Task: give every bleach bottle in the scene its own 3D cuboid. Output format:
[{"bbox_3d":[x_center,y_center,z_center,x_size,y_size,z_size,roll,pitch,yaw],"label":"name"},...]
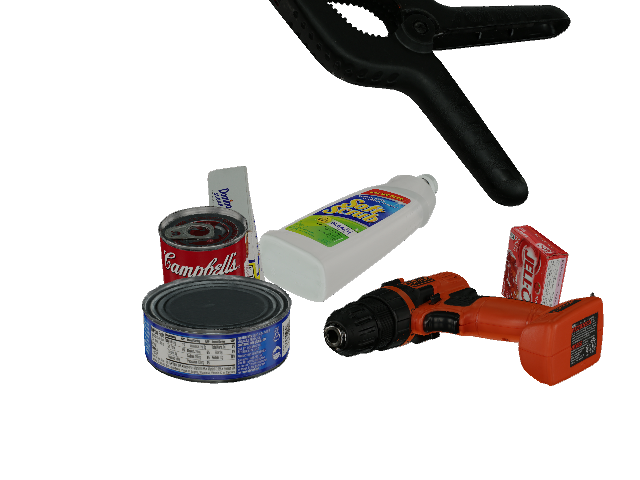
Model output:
[{"bbox_3d":[0.048,-0.020,1.247,0.103,0.068,0.250,24,40,33],"label":"bleach bottle"}]

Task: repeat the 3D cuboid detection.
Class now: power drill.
[{"bbox_3d":[0.119,0.069,0.870,0.188,0.057,0.184,10,17,38],"label":"power drill"}]

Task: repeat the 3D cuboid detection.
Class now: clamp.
[{"bbox_3d":[0.060,-0.117,0.682,0.210,0.164,0.036,19,-31,-11],"label":"clamp"}]

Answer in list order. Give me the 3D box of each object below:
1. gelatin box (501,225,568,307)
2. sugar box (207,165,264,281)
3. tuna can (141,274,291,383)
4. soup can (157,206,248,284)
[{"bbox_3d":[0.236,0.038,1.184,0.030,0.089,0.073,-9,30,-22],"label":"gelatin box"},{"bbox_3d":[-0.083,0.020,1.081,0.048,0.093,0.176,-9,-43,-1],"label":"sugar box"},{"bbox_3d":[-0.060,0.050,0.618,0.086,0.034,0.086,1,19,0],"label":"tuna can"},{"bbox_3d":[-0.089,0.033,0.829,0.068,0.102,0.068,0,28,0],"label":"soup can"}]
